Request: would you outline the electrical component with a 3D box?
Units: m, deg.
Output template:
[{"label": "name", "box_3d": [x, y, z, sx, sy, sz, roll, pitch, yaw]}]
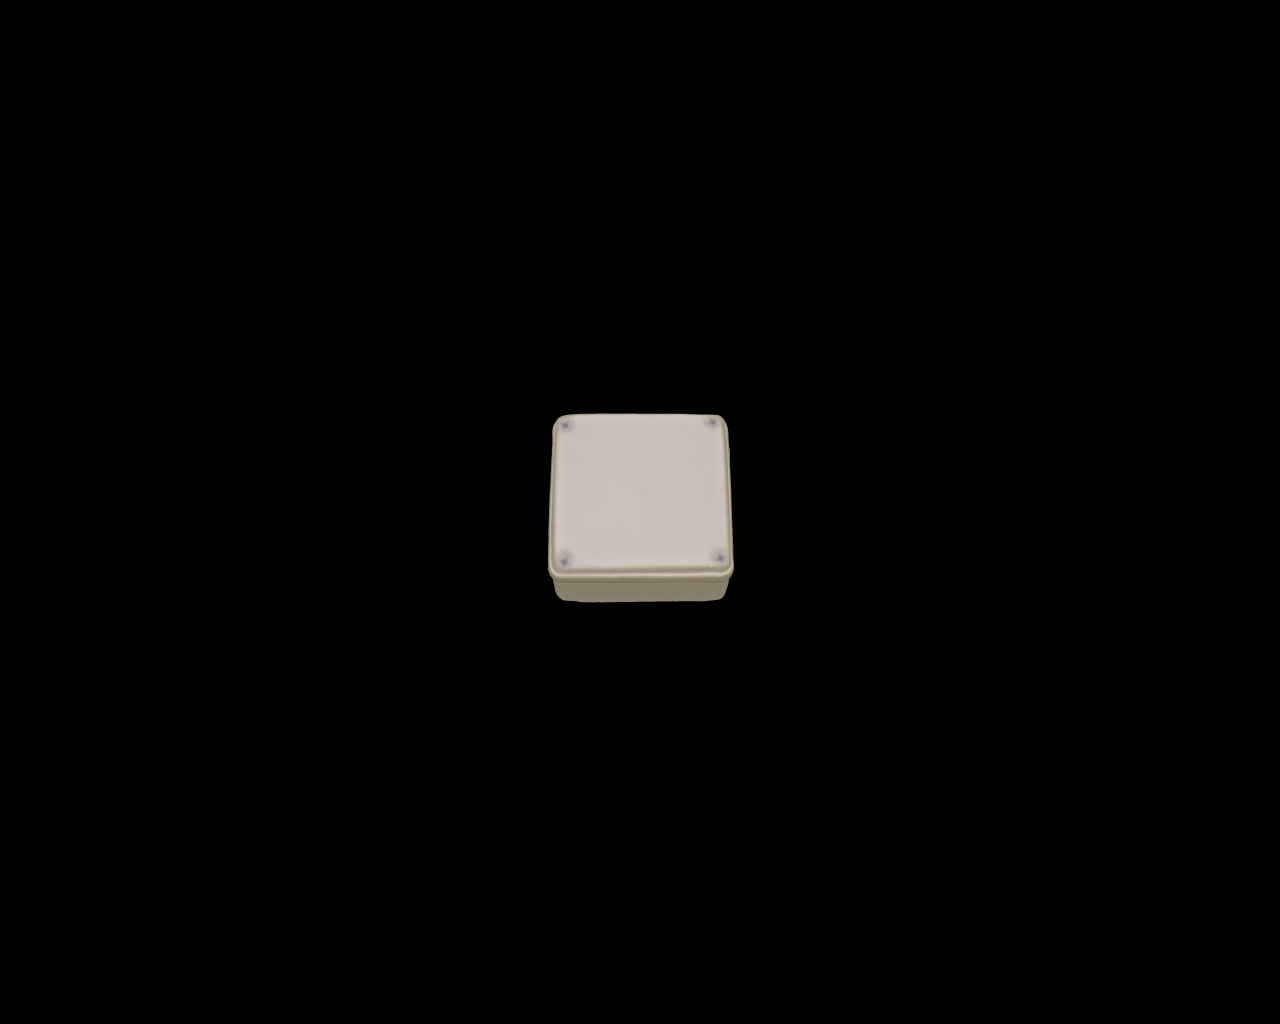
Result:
[{"label": "electrical component", "box_3d": [0.001, -0.003, 0.650, 0.109, 0.109, 0.056, 0, -25, 0]}]
